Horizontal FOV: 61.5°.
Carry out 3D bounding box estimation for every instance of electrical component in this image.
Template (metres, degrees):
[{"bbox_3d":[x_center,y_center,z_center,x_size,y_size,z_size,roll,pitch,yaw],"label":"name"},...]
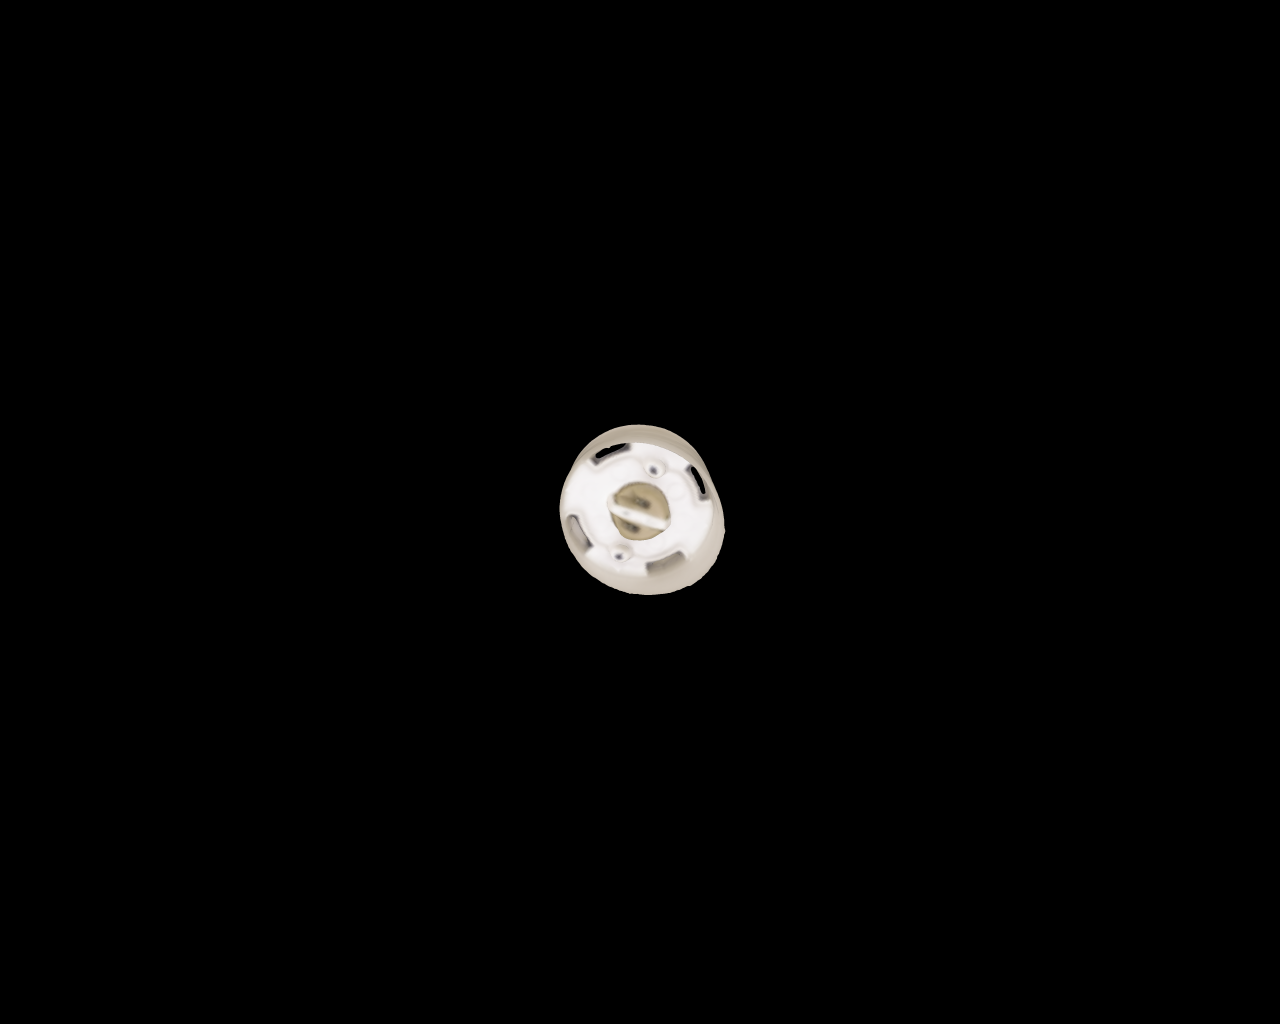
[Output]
[{"bbox_3d":[0.001,-0.003,0.650,0.099,0.099,0.064,0,24,0],"label":"electrical component"}]
